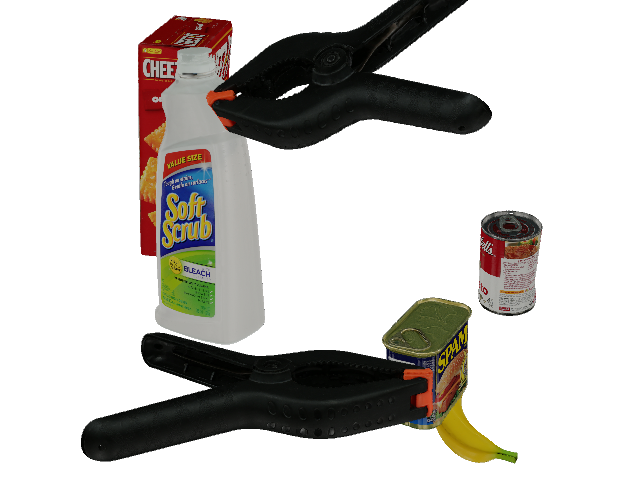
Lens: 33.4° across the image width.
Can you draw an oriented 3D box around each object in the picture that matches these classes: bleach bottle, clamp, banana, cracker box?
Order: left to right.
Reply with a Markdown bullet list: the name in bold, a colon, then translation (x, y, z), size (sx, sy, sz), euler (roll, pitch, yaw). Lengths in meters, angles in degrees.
- **cracker box**: translation (-0.135, -0.109, 1.094), size (0.072, 0.214, 0.164), euler (5, 22, 3)
- **bleach bottle**: translation (-0.103, -0.040, 0.917), size (0.103, 0.251, 0.067), euler (13, 27, 34)
- **clamp**: translation (-0.036, 0.092, 0.682), size (0.210, 0.036, 0.164), euler (-2, 16, -3)
- **clamp**: translation (0.018, -0.087, 0.611), size (0.171, 0.120, 0.039), euler (-21, -46, 14)
- **banana**: translation (0.168, 0.214, 1.281), size (0.069, 0.037, 0.198), euler (10, 21, -17)

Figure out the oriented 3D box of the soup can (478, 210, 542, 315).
- **soup can**: translation (0.216, 0.026, 1.217), size (0.068, 0.102, 0.068), euler (-2, 29, 1)

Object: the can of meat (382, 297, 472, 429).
- **can of meat**: translation (0.100, 0.114, 0.990), size (0.058, 0.084, 0.101), euler (11, 28, 27)
